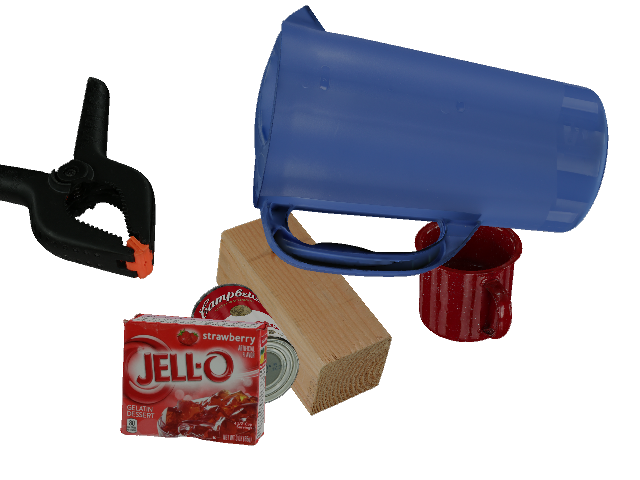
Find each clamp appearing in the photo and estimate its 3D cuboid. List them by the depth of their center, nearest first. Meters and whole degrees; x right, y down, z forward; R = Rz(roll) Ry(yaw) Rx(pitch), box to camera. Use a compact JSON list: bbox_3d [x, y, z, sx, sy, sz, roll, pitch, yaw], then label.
[{"bbox_3d":[-0.185,-0.048,0.824,0.210,0.036,0.164,35,58,29],"label":"clamp"}]

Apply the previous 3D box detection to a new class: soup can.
[{"bbox_3d":[-0.068,0.090,0.937,0.068,0.068,0.102,0,24,-25],"label":"soup can"}]

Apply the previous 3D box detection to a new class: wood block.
[{"bbox_3d":[-0.022,0.074,1.160,0.090,0.090,0.206,-20,53,-27],"label":"wood block"}]

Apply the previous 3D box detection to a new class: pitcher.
[{"bbox_3d":[0.072,-0.063,0.764,0.242,0.149,0.145,8,33,-7],"label":"pitcher"}]

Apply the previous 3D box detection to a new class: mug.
[{"bbox_3d":[0.134,0.042,0.939,0.093,0.081,0.117,-15,35,-20],"label":"mug"}]

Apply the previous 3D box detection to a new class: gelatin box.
[{"bbox_3d":[-0.079,0.086,0.667,0.089,0.073,0.030,4,5,9],"label":"gelatin box"}]
